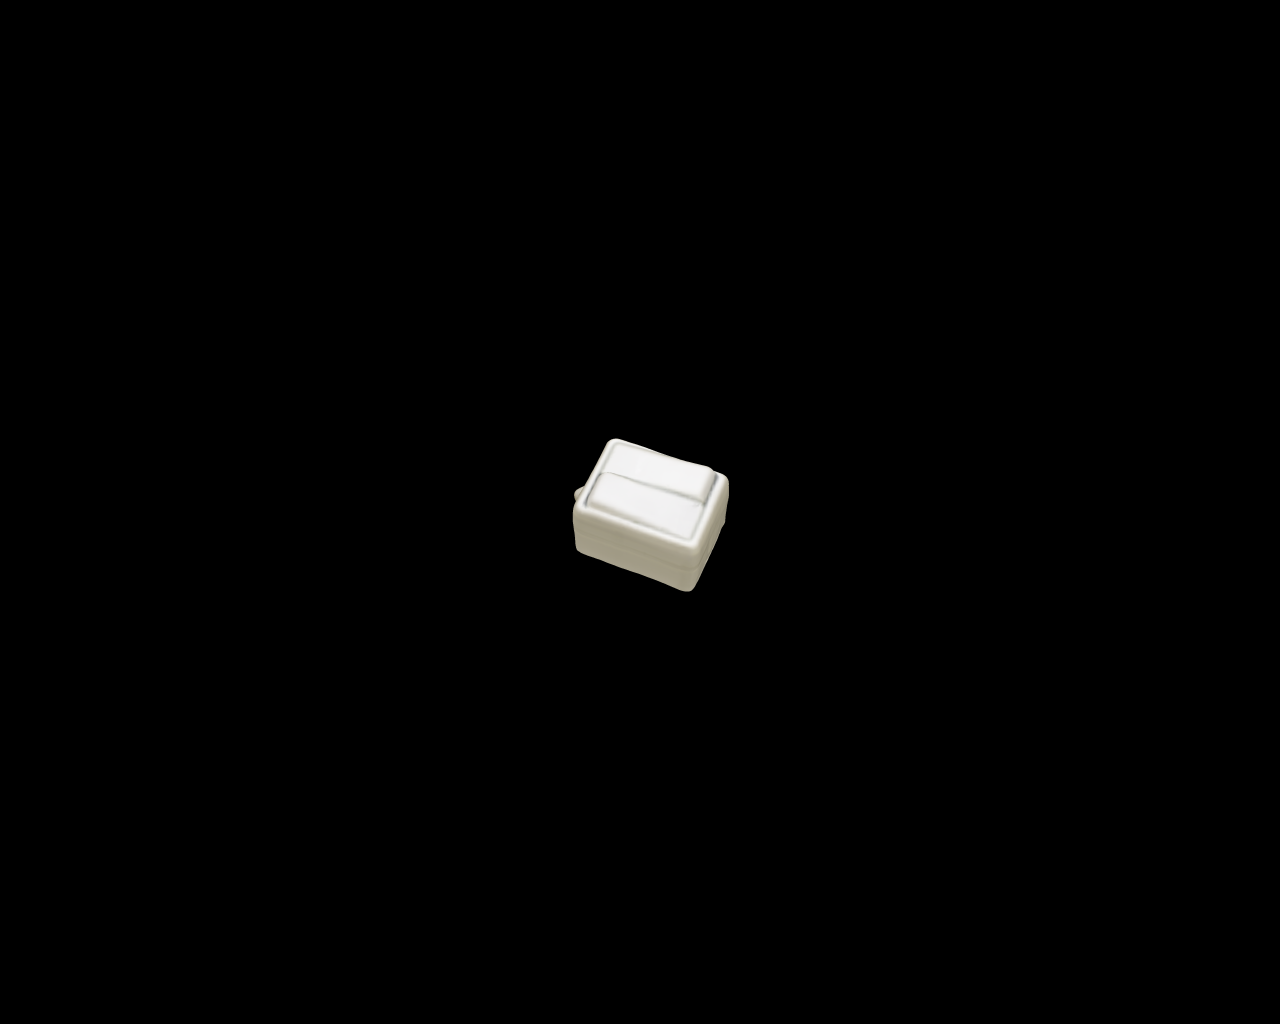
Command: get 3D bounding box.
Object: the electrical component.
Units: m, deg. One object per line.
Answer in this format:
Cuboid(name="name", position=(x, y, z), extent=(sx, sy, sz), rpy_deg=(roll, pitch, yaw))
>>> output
Cuboid(name="electrical component", position=(0.001, -0.003, 0.650), extent=(0.096, 0.062, 0.061), rpy_deg=(20, -31, 13))
